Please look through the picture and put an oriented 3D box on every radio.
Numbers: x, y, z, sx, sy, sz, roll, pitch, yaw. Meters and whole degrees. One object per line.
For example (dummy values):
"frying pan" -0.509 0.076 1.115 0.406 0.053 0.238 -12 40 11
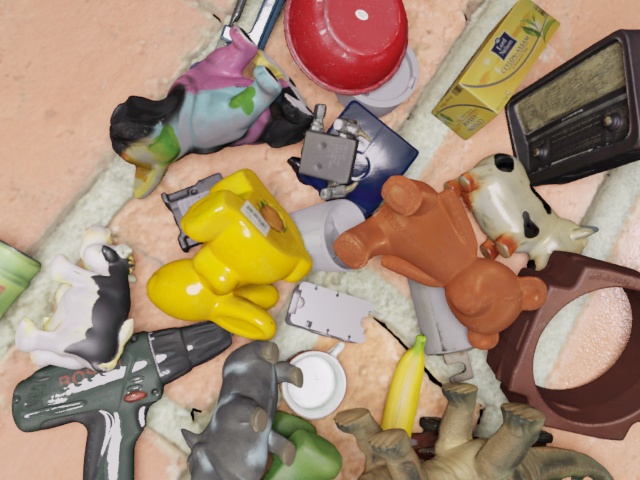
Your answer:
"radio" 0.326 -0.148 0.660 0.073 0.229 0.131 -6 85 -12

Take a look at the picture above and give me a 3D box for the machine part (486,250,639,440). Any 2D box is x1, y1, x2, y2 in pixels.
"machine part" 0.319 0.124 0.645 0.201 0.087 0.200 14 102 -6

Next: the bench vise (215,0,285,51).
"bench vise" -0.058 -0.334 0.681 0.223 0.129 0.240 23 96 -16

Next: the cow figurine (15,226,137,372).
"cow figurine" -0.233 0.056 0.565 0.098 0.068 0.167 9 51 0

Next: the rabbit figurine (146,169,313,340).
"rabbit figurine" -0.103 0.030 0.578 0.173 0.122 0.162 -35 115 16

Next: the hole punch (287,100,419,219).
"hole punch" 0.046 -0.096 0.668 0.142 0.092 0.116 38 79 -6

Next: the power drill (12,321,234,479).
"power drill" -0.191 0.203 0.567 0.232 0.086 0.207 -8 86 -15

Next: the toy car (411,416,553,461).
"toy car" 0.199 0.267 0.647 0.202 0.053 0.089 11 81 -10

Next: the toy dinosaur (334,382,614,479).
"toy dinosaur" 0.156 0.254 0.553 0.471 0.105 0.198 0 98 -22

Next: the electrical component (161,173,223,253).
"electrical component" -0.121 -0.037 0.643 0.119 0.048 0.075 -18 85 -12

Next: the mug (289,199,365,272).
"mug" -0.001 -0.002 0.634 0.109 0.107 0.080 3 84 -51

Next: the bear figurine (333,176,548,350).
"bear figurine" 0.131 0.031 0.569 0.196 0.132 0.120 51 119 13

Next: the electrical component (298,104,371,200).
"electrical component" 0.015 -0.097 0.614 0.078 0.045 0.102 19 105 6

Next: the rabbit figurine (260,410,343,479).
"rabbit figurine" -0.008 0.294 0.569 0.170 0.121 0.159 42 67 -16

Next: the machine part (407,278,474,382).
"machine part" 0.148 0.052 0.663 0.079 0.079 0.243 -12 81 -13

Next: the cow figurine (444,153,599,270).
"cow figurine" 0.268 -0.026 0.702 0.127 0.085 0.195 -32 86 -9

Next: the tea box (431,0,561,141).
"tea box" 0.235 -0.228 0.724 0.068 0.098 0.169 38 77 -2

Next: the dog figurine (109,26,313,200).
"dog figurine" -0.134 -0.132 0.632 0.219 0.191 0.108 -33 68 14

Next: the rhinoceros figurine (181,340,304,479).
"rhinoceros figurine" -0.084 0.184 0.523 0.112 0.073 0.190 -10 45 27
